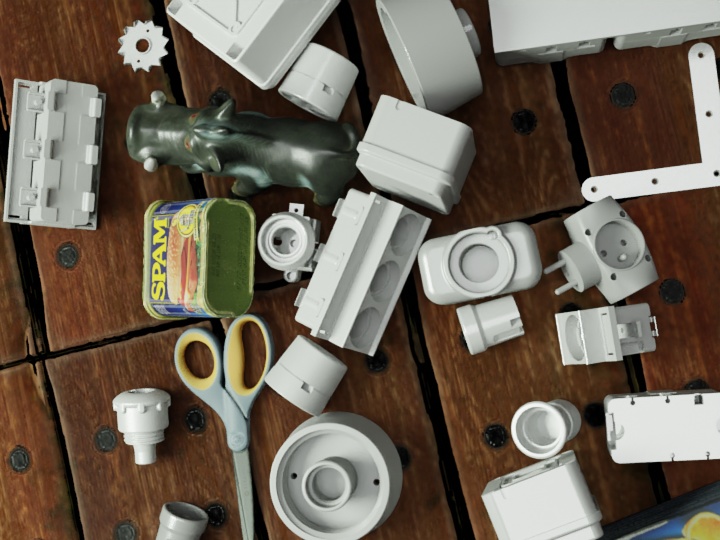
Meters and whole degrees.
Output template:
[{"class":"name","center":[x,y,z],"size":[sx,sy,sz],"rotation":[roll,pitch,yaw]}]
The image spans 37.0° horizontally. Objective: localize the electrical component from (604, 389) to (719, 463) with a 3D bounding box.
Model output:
[{"class":"electrical component","center":[0.240,0.121,0.845],"size":[0.089,0.056,0.050],"rotation":[-4,87,9]}]

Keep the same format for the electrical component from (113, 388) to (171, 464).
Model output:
[{"class":"electrical component","center":[-0.185,0.134,0.918],"size":[0.048,0.048,0.062],"rotation":[-2,94,9]}]

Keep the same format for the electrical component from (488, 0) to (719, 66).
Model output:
[{"class":"electrical component","center":[0.196,-0.232,0.864],"size":[0.186,0.060,0.105],"rotation":[-6,87,9]}]

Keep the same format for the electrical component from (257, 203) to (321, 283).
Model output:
[{"class":"electrical component","center":[-0.058,-0.023,0.898],"size":[0.048,0.055,0.066],"rotation":[6,89,9]}]

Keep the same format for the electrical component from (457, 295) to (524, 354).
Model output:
[{"class":"electrical component","center":[0.107,0.043,0.878],"size":[0.046,0.040,0.040],"rotation":[-18,85,3]}]

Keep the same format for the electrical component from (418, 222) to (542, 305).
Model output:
[{"class":"electrical component","center":[0.098,-0.005,0.871],"size":[0.095,0.059,0.053],"rotation":[-12,86,8]}]

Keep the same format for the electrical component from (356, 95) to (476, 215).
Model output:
[{"class":"electrical component","center":[0.046,-0.089,0.855],"size":[0.078,0.113,0.057],"rotation":[22,88,9]}]

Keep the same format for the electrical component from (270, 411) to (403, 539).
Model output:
[{"class":"electrical component","center":[-0.022,0.173,0.882],"size":[0.108,0.060,0.108],"rotation":[0,88,9]}]

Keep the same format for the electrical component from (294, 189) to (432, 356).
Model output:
[{"class":"electrical component","center":[0.000,0.000,0.880],"size":[0.063,0.079,0.121],"rotation":[24,92,38]}]

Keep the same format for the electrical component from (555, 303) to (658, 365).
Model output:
[{"class":"electrical component","center":[0.195,0.050,0.849],"size":[0.064,0.081,0.042],"rotation":[-7,87,-14]}]

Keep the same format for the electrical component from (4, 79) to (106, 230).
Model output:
[{"class":"electrical component","center":[-0.257,-0.099,0.922],"size":[0.079,0.063,0.121],"rotation":[5,88,-32]}]

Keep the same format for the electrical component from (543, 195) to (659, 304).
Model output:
[{"class":"electrical component","center":[0.186,-0.008,0.859],"size":[0.079,0.044,0.077],"rotation":[-28,84,-8]}]

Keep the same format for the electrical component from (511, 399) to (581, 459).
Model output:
[{"class":"electrical component","center":[0.151,0.123,0.853],"size":[0.044,0.065,0.044],"rotation":[0,90,27]}]

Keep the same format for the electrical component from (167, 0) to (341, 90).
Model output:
[{"class":"electrical component","center":[-0.087,-0.223,0.891],"size":[0.109,0.056,0.108],"rotation":[40,94,34]}]

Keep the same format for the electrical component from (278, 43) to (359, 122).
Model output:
[{"class":"electrical component","center":[-0.033,-0.158,0.901],"size":[0.055,0.055,0.047],"rotation":[27,89,9]}]

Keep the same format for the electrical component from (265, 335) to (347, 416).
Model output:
[{"class":"electrical component","center":[-0.043,0.086,0.892],"size":[0.055,0.055,0.047],"rotation":[35,89,9]}]

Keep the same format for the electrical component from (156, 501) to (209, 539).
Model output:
[{"class":"electrical component","center":[-0.154,0.225,0.912],"size":[0.040,0.040,0.046],"rotation":[19,97,9]}]

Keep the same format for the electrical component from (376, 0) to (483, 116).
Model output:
[{"class":"electrical component","center":[0.062,-0.179,0.862],"size":[0.060,0.108,0.108],"rotation":[-24,84,1]}]

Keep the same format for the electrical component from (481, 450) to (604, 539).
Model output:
[{"class":"electrical component","center":[0.142,0.182,0.829],"size":[0.078,0.113,0.057],"rotation":[-23,82,7]}]
